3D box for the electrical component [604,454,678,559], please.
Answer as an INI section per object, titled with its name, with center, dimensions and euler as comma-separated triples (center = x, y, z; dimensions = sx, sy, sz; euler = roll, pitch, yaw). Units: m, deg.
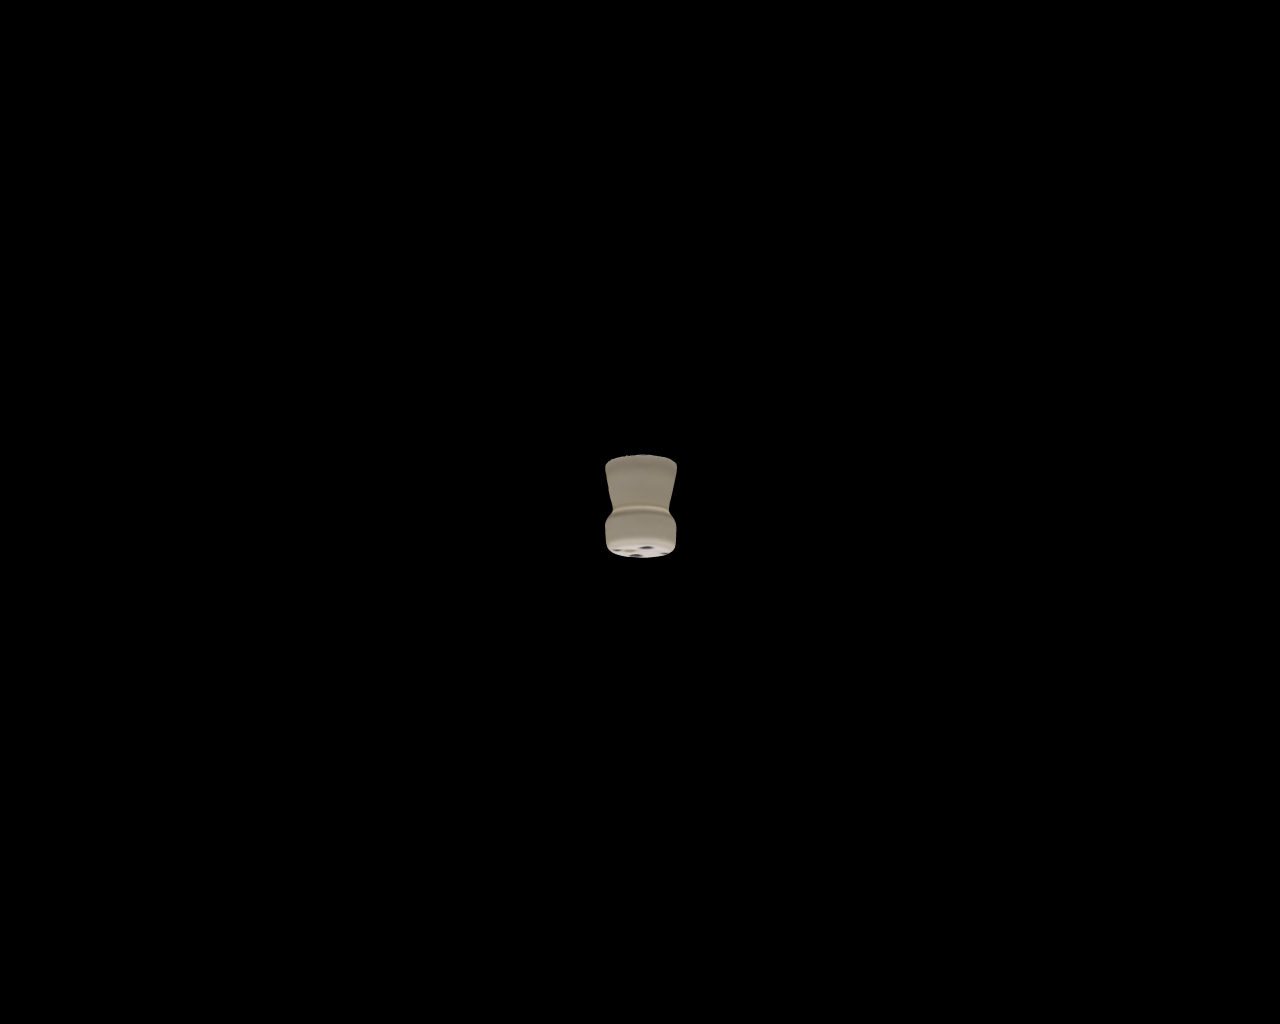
[electrical component]
center = 0.001, -0.003, 0.650
dimensions = 0.045, 0.055, 0.045
euler = 0, -14, 0
